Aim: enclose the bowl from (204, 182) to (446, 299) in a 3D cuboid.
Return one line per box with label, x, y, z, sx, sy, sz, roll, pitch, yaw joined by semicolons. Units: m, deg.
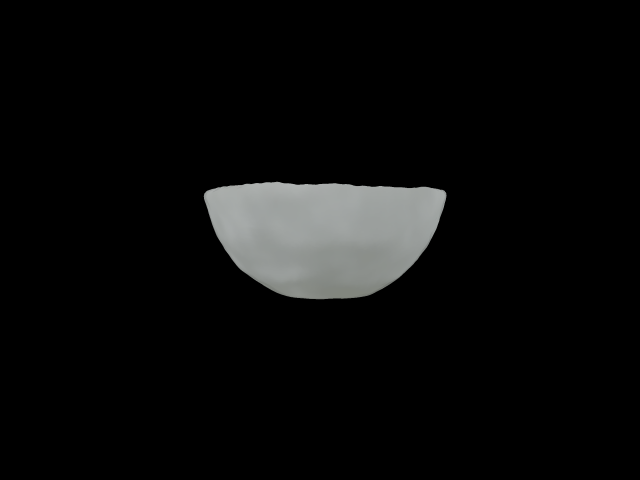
bowl;0.004;0.001;0.400;0.167;0.075;0.167;0;2;0
